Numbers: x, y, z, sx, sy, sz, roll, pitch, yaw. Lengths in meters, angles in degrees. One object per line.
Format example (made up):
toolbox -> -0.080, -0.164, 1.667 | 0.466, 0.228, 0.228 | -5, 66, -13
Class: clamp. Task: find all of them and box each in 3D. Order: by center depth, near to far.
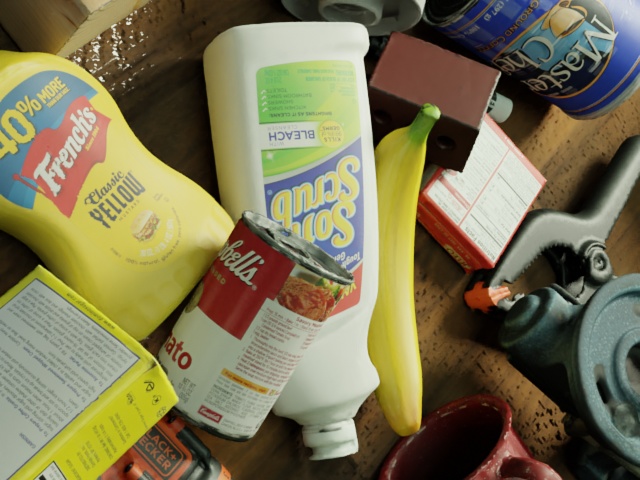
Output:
clamp -> 0.195, 0.027, 0.766 | 0.209, 0.036, 0.164 | -22, 91, -32

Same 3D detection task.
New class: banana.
banana -> 0.044, 0.018, 0.657 | 0.037, 0.070, 0.198 | 2, 89, -11

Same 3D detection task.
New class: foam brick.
foam brick -> 0.069, -0.089, 0.689 | 0.078, 0.053, 0.051 | 22, 63, 5

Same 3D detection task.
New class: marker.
marker -> 0.082, -0.113, 0.742 | 0.121, 0.020, 0.020 | 22, 67, -26

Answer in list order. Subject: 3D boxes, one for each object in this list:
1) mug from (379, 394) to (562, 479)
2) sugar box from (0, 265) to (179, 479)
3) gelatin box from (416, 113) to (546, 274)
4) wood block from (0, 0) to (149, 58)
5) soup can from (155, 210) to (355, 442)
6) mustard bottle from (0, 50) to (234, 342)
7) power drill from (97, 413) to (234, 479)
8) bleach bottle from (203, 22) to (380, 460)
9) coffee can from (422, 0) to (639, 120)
mug -> 0.103, 0.152, 0.633 | 0.081, 0.117, 0.093 | 53, 53, -16
sugar box -> -0.158, 0.098, 0.472 | 0.176, 0.093, 0.048 | -44, 145, -21
gelatin box -> 0.105, -0.033, 0.729 | 0.073, 0.030, 0.089 | 45, 62, -16
wood block -> -0.169, -0.208, 0.566 | 0.090, 0.091, 0.206 | -43, 101, -32
soup can -> -0.037, 0.045, 0.557 | 0.068, 0.068, 0.102 | 29, 98, -23
mustard bottle -> -0.139, -0.040, 0.562 | 0.191, 0.058, 0.096 | 47, 60, -13
power drill -> -0.117, 0.170, 0.526 | 0.184, 0.057, 0.187 | 48, 55, -8
bleach bottle -> -0.004, 0.001, 0.632 | 0.102, 0.068, 0.251 | -6, 83, -24
coffee can -> 0.156, -0.161, 0.749 | 0.140, 0.103, 0.102 | 27, 65, -24
